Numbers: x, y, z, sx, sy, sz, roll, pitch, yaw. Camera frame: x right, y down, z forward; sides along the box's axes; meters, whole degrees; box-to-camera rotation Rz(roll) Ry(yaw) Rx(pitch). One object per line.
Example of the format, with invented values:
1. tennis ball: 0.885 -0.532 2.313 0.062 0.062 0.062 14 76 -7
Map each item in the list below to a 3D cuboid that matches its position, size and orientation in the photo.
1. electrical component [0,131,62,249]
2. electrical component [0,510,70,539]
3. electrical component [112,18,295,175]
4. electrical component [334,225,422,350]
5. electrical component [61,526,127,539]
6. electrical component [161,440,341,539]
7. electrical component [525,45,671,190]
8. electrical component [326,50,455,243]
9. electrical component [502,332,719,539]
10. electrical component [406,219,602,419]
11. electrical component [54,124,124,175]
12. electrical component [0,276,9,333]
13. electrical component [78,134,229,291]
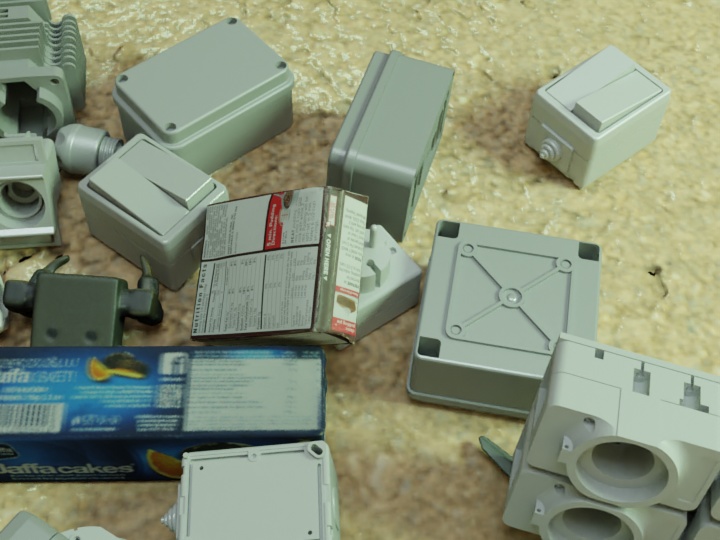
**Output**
1. electrical component: -0.264 -0.054 0.714 0.121 0.078 0.063 -4 33 -4
2. electrical component: -0.166 0.168 0.491 0.061 0.061 0.096 30 55 15
3. electrical component: -0.111 -0.121 0.771 0.113 0.057 0.078 -34 62 -23
4. electrical component: 0.000 0.000 0.676 0.066 0.076 0.047 -30 61 -21
5. electrical component: -0.140 0.178 0.561 0.080 0.051 0.080 1 55 -1
6. electrical component: -0.060 0.137 0.591 0.096 0.061 0.061 -5 56 3
7. electrical component: 0.165 -0.109 0.768 0.096 0.061 0.061 -33 62 -22
8. electrical component: 0.020 -0.086 0.738 0.057 0.078 0.113 17 56 7
9. electrical component: 0.180 0.115 0.569 0.186 0.105 0.060 16 42 5
10. electrical component: 0.091 0.032 0.669 0.109 0.056 0.108 9 55 5
11. electrical component: -0.181 -0.082 0.755 0.061 0.035 0.035 11 55 3
12. electrical component: -0.254 0.024 0.672 0.062 0.043 0.043 -10 56 -7
13. electrical component: -0.140 -0.045 0.713 0.096 0.061 0.061 32 60 19
